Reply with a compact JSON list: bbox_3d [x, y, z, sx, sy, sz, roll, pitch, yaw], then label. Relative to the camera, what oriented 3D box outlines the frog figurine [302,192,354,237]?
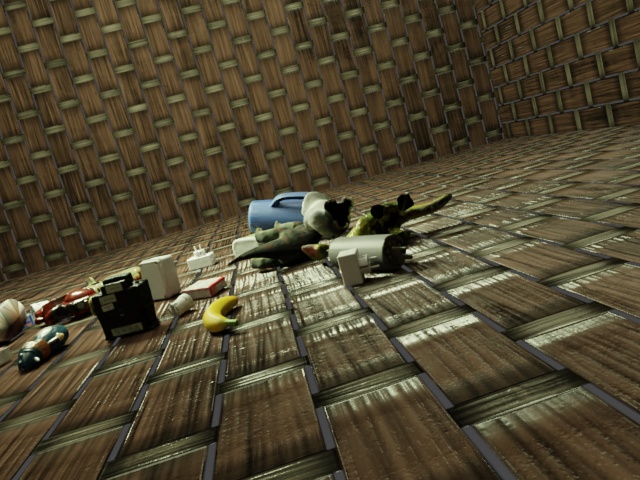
[{"bbox_3d":[0.004,-0.071,1.403,0.159,0.121,0.139,1,29,48],"label":"frog figurine"}]

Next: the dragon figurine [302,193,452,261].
[{"bbox_3d":[0.138,-0.031,1.347,0.414,0.122,0.241,-20,2,-32],"label":"dragon figurine"}]

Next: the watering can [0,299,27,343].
[{"bbox_3d":[-0.933,0.260,1.369,0.224,0.102,0.353,-15,23,0],"label":"watering can"}]
